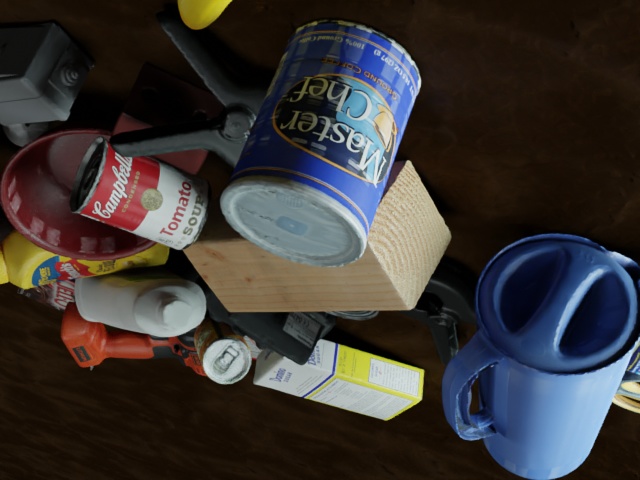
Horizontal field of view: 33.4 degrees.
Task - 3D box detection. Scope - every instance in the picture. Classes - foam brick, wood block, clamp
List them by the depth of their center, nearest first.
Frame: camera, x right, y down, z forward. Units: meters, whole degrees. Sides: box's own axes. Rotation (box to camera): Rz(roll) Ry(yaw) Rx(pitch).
[{"bbox_3d":[-0.067,-0.104,0.814,0.171,0.039,0.120,10,123,-13],"label":"clamp"},{"bbox_3d":[-0.123,-0.098,0.873,0.078,0.053,0.051,23,154,-9],"label":"foam brick"},{"bbox_3d":[-0.006,0.002,0.918,0.207,0.090,0.090,-4,130,40],"label":"wood block"},{"bbox_3d":[0.119,0.068,1.033,0.209,0.036,0.165,31,148,-24],"label":"clamp"}]

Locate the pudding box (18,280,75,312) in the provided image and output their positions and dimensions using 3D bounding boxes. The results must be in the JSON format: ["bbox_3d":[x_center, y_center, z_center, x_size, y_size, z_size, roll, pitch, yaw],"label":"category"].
[{"bbox_3d":[-0.319,0.051,1.316,0.090,0.039,0.114,25,154,-11],"label":"pudding box"}]

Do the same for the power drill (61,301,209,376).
[{"bbox_3d":[-0.214,0.113,1.300,0.187,0.057,0.184,3,150,5],"label":"power drill"}]

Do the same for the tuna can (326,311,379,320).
[{"bbox_3d":[0.022,0.045,1.064,0.086,0.033,0.086,17,154,8],"label":"tuna can"}]

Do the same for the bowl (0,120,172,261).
[{"bbox_3d":[-0.206,-0.055,0.971,0.162,0.055,0.162,-3,136,-3],"label":"bowl"}]

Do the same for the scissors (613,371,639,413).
[{"bbox_3d":[0.272,0.135,1.080,0.201,0.016,0.096,21,153,-1],"label":"scissors"}]

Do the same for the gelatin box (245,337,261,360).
[{"bbox_3d":[-0.070,0.116,1.273,0.073,0.030,0.089,6,151,30],"label":"gelatin box"}]

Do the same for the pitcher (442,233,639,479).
[{"bbox_3d":[0.189,0.119,0.929,0.149,0.145,0.243,8,145,11],"label":"pitcher"}]

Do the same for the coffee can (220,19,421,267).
[{"bbox_3d":[0.002,-0.067,0.742,0.103,0.140,0.103,16,154,8],"label":"coffee can"}]

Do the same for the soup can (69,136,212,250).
[{"bbox_3d":[-0.152,-0.038,0.906,0.102,0.068,0.069,22,156,-26],"label":"soup can"}]

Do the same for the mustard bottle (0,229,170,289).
[{"bbox_3d":[-0.248,0.010,1.059,0.191,0.058,0.096,-11,164,-15],"label":"mustard bottle"}]

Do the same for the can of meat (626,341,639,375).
[{"bbox_3d":[0.310,0.089,0.917,0.084,0.057,0.102,18,154,10],"label":"can of meat"}]

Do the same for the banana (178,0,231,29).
[{"bbox_3d":[-0.037,-0.174,0.682,0.198,0.037,0.069,-4,144,41],"label":"banana"}]

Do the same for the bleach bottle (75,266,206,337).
[{"bbox_3d":[-0.183,0.063,1.092,0.102,0.068,0.251,-5,-175,-20],"label":"bleach bottle"}]

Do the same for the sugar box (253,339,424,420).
[{"bbox_3d":[0.021,0.158,1.236,0.176,0.048,0.093,21,148,-17],"label":"sugar box"}]
